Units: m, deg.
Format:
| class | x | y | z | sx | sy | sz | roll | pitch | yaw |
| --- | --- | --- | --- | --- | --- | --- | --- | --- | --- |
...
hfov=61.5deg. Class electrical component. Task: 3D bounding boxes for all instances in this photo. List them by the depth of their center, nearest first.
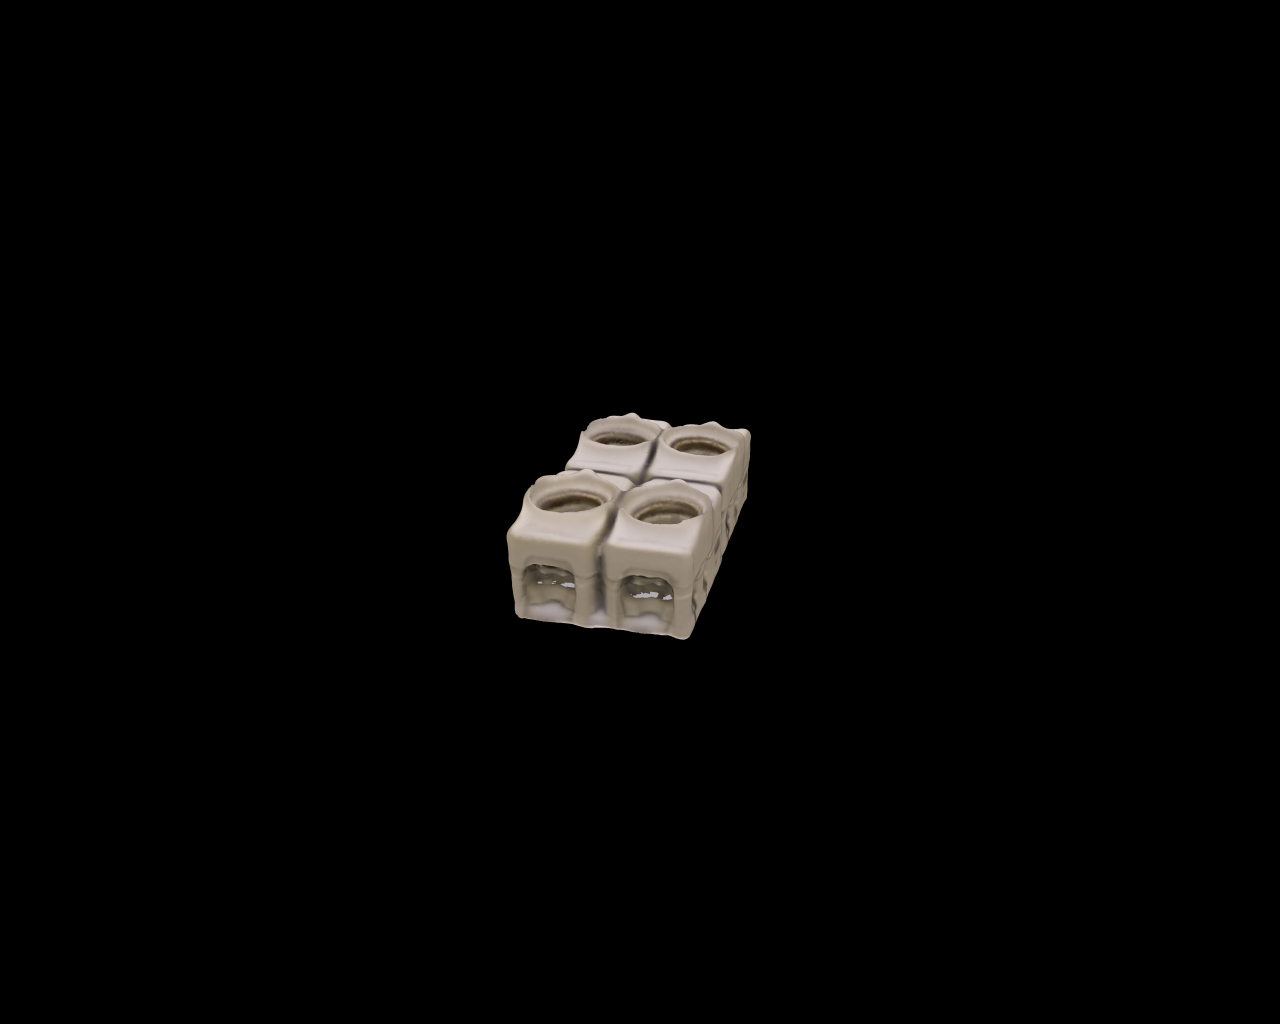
| class | x | y | z | sx | sy | sz | roll | pitch | yaw |
| --- | --- | --- | --- | --- | --- | --- | --- | --- | --- |
| electrical component | 0.001 | -0.003 | 0.650 | 0.105 | 0.060 | 0.186 | 7 | 27 | 14 |
